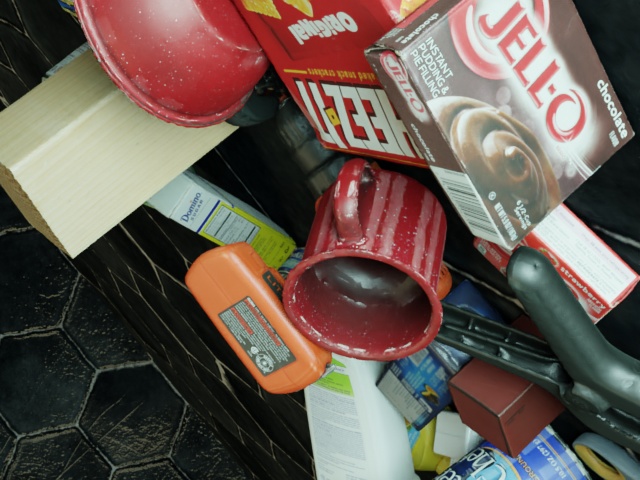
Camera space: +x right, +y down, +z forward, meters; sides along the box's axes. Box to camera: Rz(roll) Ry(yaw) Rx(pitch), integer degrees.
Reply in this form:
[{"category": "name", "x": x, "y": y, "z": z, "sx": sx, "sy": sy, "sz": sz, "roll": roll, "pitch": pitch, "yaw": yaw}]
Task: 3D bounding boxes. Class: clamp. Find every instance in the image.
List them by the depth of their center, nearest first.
[{"category": "clamp", "x": 0.155, "y": 0.081, "z": 0.642, "sx": 0.210, "sy": 0.036, "sz": 0.165, "roll": 37, "pitch": 161, "yaw": -12}, {"category": "clamp", "x": -0.070, "y": -0.121, "z": 0.728, "sx": 0.039, "sy": 0.120, "sz": 0.171, "roll": 2, "pitch": 152, "yaw": 31}]

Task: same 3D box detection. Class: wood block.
[{"category": "wood block", "x": -0.144, "y": -0.094, "z": 0.802, "sx": 0.090, "sy": 0.206, "sz": 0.090, "roll": 30, "pitch": 155, "yaw": 48}]

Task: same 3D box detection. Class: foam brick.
[{"category": "foam brick", "x": 0.137, "y": 0.100, "z": 0.743, "sx": 0.051, "sy": 0.078, "sz": 0.053, "roll": 33, "pitch": 156, "yaw": 45}]

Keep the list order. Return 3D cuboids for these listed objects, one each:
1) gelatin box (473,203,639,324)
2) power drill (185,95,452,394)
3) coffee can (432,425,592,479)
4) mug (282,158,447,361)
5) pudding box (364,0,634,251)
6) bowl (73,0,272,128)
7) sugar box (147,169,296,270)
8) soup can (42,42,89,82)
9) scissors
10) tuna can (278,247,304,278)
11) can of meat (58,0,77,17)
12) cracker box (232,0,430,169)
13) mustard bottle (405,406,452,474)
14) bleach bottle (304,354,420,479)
[{"category": "gelatin box", "x": 0.136, "y": 0.012, "z": 0.631, "sx": 0.089, "sy": 0.030, "sz": 0.073, "roll": 45, "pitch": 163, "yaw": 11}, {"category": "power drill", "x": -0.005, "y": 0.001, "z": 0.720, "sx": 0.184, "sy": 0.187, "sz": 0.057, "roll": 53, "pitch": 134, "yaw": -2}, {"category": "coffee can", "x": 0.140, "y": 0.218, "z": 0.852, "sx": 0.103, "sy": 0.140, "sz": 0.103, "roll": 54, "pitch": 172, "yaw": 10}, {"category": "mug", "x": 0.028, "y": 0.003, "z": 0.630, "sx": 0.093, "sy": 0.081, "sz": 0.117, "roll": -4, "pitch": 132, "yaw": 19}, {"category": "pudding box", "x": 0.085, "y": -0.067, "z": 0.490, "sx": 0.113, "sy": 0.090, "sz": 0.039, "roll": 57, "pitch": 163, "yaw": -27}, {"category": "bowl", "x": -0.070, "y": -0.151, "z": 0.641, "sx": 0.055, "sy": 0.162, "sz": 0.162, "roll": -10, "pitch": 124, "yaw": 38}, {"category": "sugar box", "x": -0.106, "y": -0.028, "z": 1.019, "sx": 0.093, "sy": 0.048, "sz": 0.176, "roll": 36, "pitch": -175, "yaw": 37}, {"category": "soup can", "x": -0.196, "y": -0.153, "z": 0.985, "sx": 0.068, "sy": 0.102, "sz": 0.068, "roll": 43, "pitch": 162, "yaw": 17}, {"category": "scissors", "x": 0.241, "y": 0.174, "z": 0.747, "sx": 0.096, "sy": 0.016, "sz": 0.202, "roll": 50, "pitch": 163, "yaw": -1}, {"category": "tuna can", "x": -0.003, "y": 0.049, "z": 1.046, "sx": 0.086, "sy": 0.033, "sz": 0.086, "roll": 38, "pitch": 158, "yaw": 18}, {"category": "can of meat", "x": -0.202, "y": -0.233, "z": 0.908, "sx": 0.102, "sy": 0.057, "sz": 0.084, "roll": 34, "pitch": 159, "yaw": 40}, {"category": "cracker box", "x": 0.009, "y": -0.139, "z": 0.553, "sx": 0.213, "sy": 0.072, "sz": 0.164, "roll": 57, "pitch": 162, "yaw": -26}, {"category": "mustard bottle", "x": 0.082, "y": 0.172, "z": 1.062, "sx": 0.192, "sy": 0.058, "sz": 0.096, "roll": 41, "pitch": 140, "yaw": 24}, {"category": "bleach bottle", "x": 0.031, "y": 0.134, "z": 0.991, "sx": 0.103, "sy": 0.068, "sz": 0.251, "roll": 10, "pitch": 120, "yaw": 36}]
